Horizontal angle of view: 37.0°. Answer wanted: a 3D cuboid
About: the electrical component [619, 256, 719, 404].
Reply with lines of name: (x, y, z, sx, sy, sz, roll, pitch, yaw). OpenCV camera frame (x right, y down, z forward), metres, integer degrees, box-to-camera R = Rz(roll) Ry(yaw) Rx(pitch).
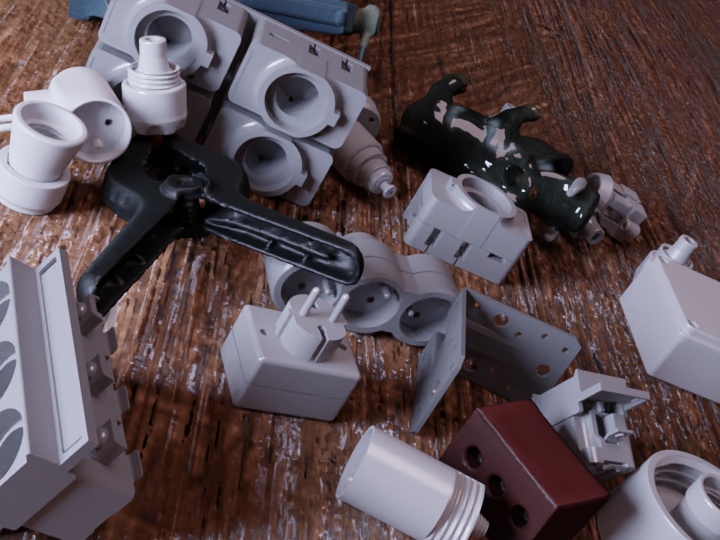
electrical component: (0.286, 0.054, 0.901, 0.109, 0.056, 0.108, 22, 31, -16)

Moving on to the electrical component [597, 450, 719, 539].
electrical component: (0.210, 0.161, 0.668, 0.108, 0.060, 0.108, 23, 31, -15)

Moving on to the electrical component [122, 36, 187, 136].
electrical component: (-0.138, -0.124, 0.721, 0.043, 0.062, 0.043, 3, 27, -2)

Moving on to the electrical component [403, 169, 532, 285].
electrical component: (0.087, -0.038, 0.858, 0.089, 0.055, 0.050, 23, 31, -14)

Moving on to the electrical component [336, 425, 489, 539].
electrical component: (0.033, 0.122, 0.582, 0.081, 0.043, 0.043, 29, 30, -5)

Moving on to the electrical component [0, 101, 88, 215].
electrical component: (-0.194, -0.067, 0.647, 0.045, 0.055, 0.045, 23, 31, -15)

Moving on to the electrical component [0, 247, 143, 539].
electrical component: (-0.145, 0.060, 0.492, 0.063, 0.079, 0.121, 35, 21, -41)

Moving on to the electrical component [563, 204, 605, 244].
electrical component: (0.203, -0.050, 0.994, 0.043, 0.043, 0.062, 7, 38, -35)

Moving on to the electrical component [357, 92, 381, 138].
electrical component: (-0.009, -0.138, 0.930, 0.045, 0.045, 0.055, 14, 35, -28)

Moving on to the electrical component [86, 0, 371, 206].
electrical component: (-0.099, -0.132, 0.779, 0.186, 0.105, 0.060, 23, 31, -14)

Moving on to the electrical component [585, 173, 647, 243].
electrical component: (0.242, -0.064, 1.048, 0.055, 0.048, 0.066, 28, 30, -21)

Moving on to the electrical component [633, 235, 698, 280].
electrical component: (0.281, -0.003, 0.975, 0.043, 0.062, 0.043, 23, 31, -15)

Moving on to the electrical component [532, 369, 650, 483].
electrical component: (0.144, 0.103, 0.688, 0.042, 0.081, 0.063, 14, 57, -28)

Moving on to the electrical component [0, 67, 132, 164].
electrical component: (-0.195, -0.100, 0.700, 0.079, 0.043, 0.077, -10, 28, -19)

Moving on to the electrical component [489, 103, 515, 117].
electrical component: (0.129, -0.132, 1.028, 0.035, 0.061, 0.035, 23, 31, -15)

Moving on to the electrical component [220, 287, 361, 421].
electrical component: (-0.032, 0.040, 0.612, 0.066, 0.076, 0.047, 13, 34, -29)

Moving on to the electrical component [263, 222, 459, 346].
electrical component: (0.000, 0.000, 0.726, 0.138, 0.052, 0.073, 15, 34, -25)

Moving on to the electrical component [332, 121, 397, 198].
electrical component: (0.002, -0.087, 0.869, 0.040, 0.040, 0.078, -6, 46, -46)
